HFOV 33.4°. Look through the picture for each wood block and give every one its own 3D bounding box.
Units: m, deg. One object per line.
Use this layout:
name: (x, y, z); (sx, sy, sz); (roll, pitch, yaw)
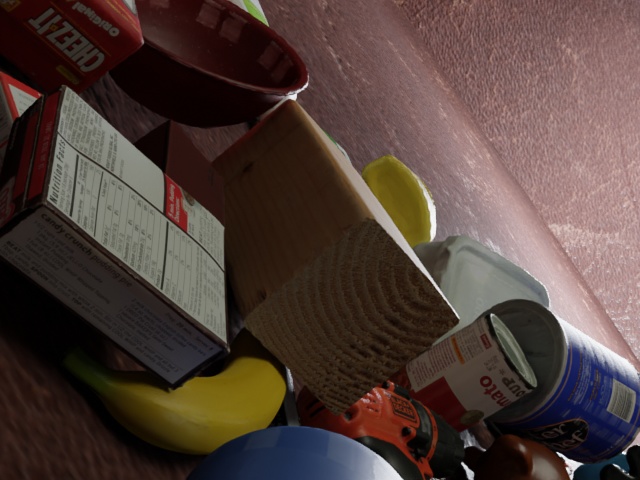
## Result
wood block: (-0.005, 0.000, 0.657); (0.090, 0.091, 0.206); (48, 7, -28)

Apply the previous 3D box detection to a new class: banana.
banana: (-0.052, 0.073, 0.539); (0.070, 0.037, 0.197); (60, 16, 13)

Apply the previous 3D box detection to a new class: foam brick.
foam brick: (-0.088, -0.019, 0.588); (0.053, 0.051, 0.078); (50, 17, -28)

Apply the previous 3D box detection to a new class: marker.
marker: (-0.019, 0.108, 0.602); (0.020, 0.020, 0.121); (45, 20, -37)

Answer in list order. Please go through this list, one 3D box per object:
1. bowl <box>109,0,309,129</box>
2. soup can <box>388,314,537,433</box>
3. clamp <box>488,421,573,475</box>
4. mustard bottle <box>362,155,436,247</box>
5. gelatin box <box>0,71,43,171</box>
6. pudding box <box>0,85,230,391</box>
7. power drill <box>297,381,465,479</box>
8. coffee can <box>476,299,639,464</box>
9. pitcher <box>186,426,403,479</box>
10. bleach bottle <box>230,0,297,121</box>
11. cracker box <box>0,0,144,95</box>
bowl: (-0.090, -0.123, 0.718); (0.162, 0.055, 0.162); (24, 26, -13)
soup can: (0.106, 0.110, 0.820); (0.068, 0.102, 0.068); (50, 17, -21)
clamp: (0.194, 0.202, 1.026); (0.171, 0.039, 0.120); (40, 28, -28)
mustard bottle: (0.087, -0.037, 1.116); (0.096, 0.058, 0.191); (62, 8, 3)
gelatin box: (-0.131, -0.029, 0.519); (0.073, 0.030, 0.089); (28, 34, -61)
pudding box: (-0.088, -0.001, 0.466); (0.113, 0.039, 0.090); (42, 24, -32)
power drill: (0.069, 0.178, 0.664); (0.184, 0.057, 0.188); (30, 28, -51)
coffee can: (0.195, 0.121, 0.895); (0.140, 0.103, 0.103); (30, 30, -40)
pitcher: (-0.013, 0.160, 0.326); (0.242, 0.145, 0.149); (-67, 160, -75)
bleach bottle: (-0.086, -0.203, 0.944); (0.102, 0.068, 0.251); (20, 42, -64)
cracker box: (-0.190, -0.203, 0.611); (0.164, 0.072, 0.214); (42, 21, -45)
